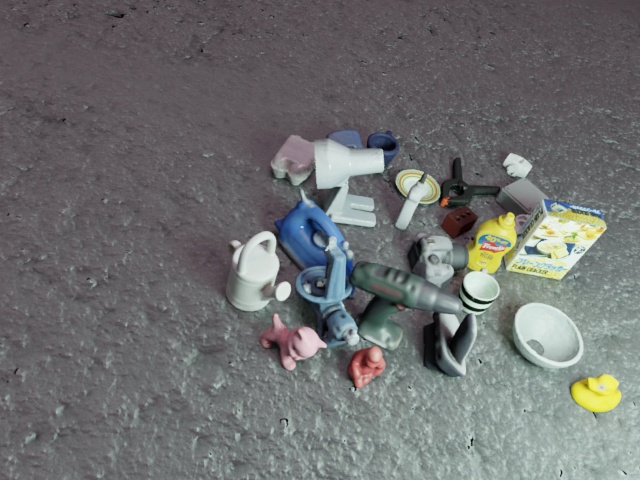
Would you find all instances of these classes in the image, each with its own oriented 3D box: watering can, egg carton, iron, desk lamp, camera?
[{"bbox_3d":[-0.129,0.059,1.189,0.172,0.194,0.101,27,48,7],"label":"watering can"},{"bbox_3d":[-0.063,-0.215,1.529,0.107,0.069,0.150,24,48,4],"label":"egg carton"},{"bbox_3d":[0.012,0.005,1.315,0.119,0.141,0.257,-28,63,-34],"label":"iron"},{"bbox_3d":[0.064,-0.149,1.414,0.203,0.213,0.118,7,49,-11],"label":"desk lamp"},{"bbox_3d":[0.298,0.048,1.393,0.137,0.101,0.143,1,50,-16],"label":"camera"}]

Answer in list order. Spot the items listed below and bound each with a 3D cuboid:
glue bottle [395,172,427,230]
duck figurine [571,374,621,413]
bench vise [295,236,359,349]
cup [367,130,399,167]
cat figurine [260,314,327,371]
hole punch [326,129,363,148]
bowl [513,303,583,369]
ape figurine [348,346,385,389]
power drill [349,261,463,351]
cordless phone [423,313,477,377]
[{"bbox_3d":[0.238,-0.106,1.458,0.037,0.173,0.078,24,48,4],"label":"glue bottle"},{"bbox_3d":[0.621,0.329,1.262,0.104,0.086,0.077,13,48,-6],"label":"duck figurine"},{"bbox_3d":[0.036,0.106,1.182,0.122,0.220,0.207,-32,65,-35],"label":"bench vise"},{"bbox_3d":[0.170,-0.248,1.612,0.091,0.095,0.118,23,48,4],"label":"cup"},{"bbox_3d":[-0.053,0.197,1.145,0.127,0.118,0.067,40,51,17],"label":"cat figurine"},{"bbox_3d":[0.072,-0.243,1.580,0.109,0.091,0.101,-15,56,-27],"label":"hole punch"},{"bbox_3d":[0.510,0.232,1.319,0.167,0.075,0.167,9,49,-10],"label":"bowl"},{"bbox_3d":[0.099,0.249,1.165,0.078,0.092,0.076,5,49,-13],"label":"ape figurine"},{"bbox_3d":[0.159,0.140,1.199,0.229,0.208,0.076,26,48,6],"label":"power drill"},{"bbox_3d":[0.292,0.190,1.212,0.094,0.185,0.147,9,48,-9],"label":"cordless phone"}]
